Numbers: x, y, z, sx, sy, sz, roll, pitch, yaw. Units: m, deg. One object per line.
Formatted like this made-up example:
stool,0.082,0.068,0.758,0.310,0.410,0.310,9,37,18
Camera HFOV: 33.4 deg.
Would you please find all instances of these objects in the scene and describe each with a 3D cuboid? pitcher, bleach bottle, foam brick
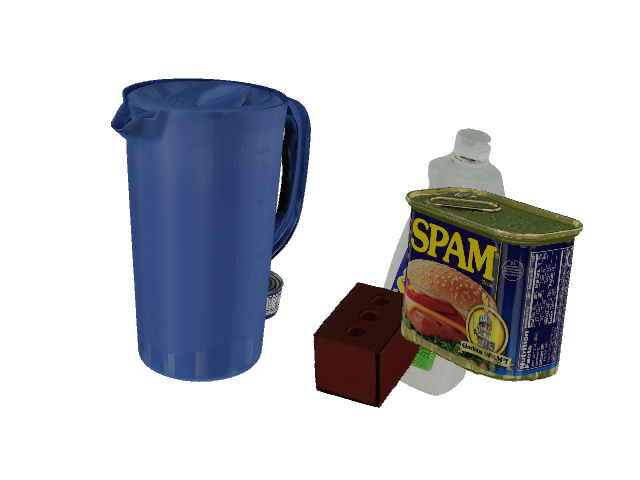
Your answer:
pitcher,-0.090,-0.012,0.901,0.149,0.243,0.145,4,19,2
bleach bottle,0.108,0.015,0.971,0.103,0.251,0.067,27,35,29
foam brick,0.035,0.075,0.780,0.053,0.051,0.078,12,33,23

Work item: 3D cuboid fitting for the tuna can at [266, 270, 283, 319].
tuna can,-0.083,0.052,1.113,0.086,0.034,0.086,10,18,-3

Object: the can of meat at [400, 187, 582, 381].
can of meat,0.090,0.022,0.590,0.057,0.084,0.102,-7,19,-34
